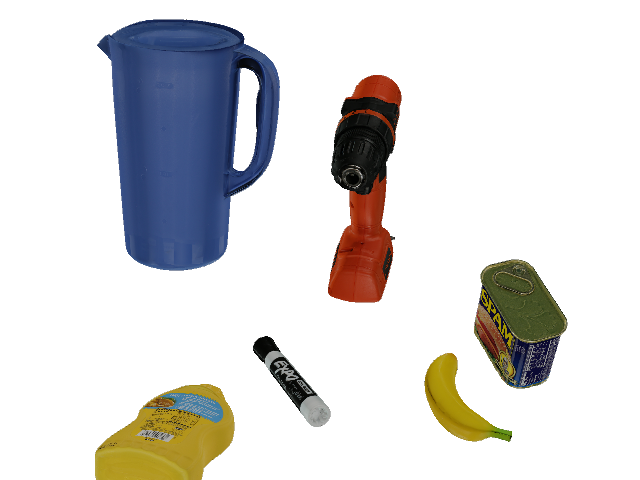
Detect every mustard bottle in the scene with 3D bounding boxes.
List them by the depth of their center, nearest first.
[{"bbox_3d":[-0.138,0.188,1.048,0.096,0.058,0.191,7,18,15],"label":"mustard bottle"}]

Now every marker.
[{"bbox_3d":[-0.025,0.107,0.829,0.020,0.020,0.121,0,21,-25],"label":"marker"}]

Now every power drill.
[{"bbox_3d":[0.040,-0.039,0.981,0.057,0.188,0.184,9,32,8],"label":"power drill"}]

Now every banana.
[{"bbox_3d":[0.160,0.189,1.276,0.069,0.037,0.198,10,21,-18],"label":"banana"}]

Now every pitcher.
[{"bbox_3d":[-0.136,-0.095,1.084,0.144,0.243,0.149,-11,28,-29],"label":"pitcher"}]

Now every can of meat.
[{"bbox_3d":[0.195,0.085,1.061,0.057,0.102,0.084,-14,-42,-14],"label":"can of meat"}]
